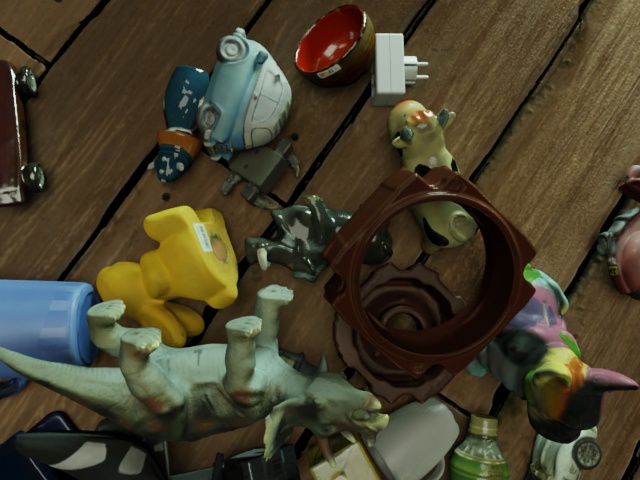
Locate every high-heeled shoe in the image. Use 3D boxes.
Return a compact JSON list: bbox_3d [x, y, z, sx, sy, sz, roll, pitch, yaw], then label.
[{"bbox_3d":[-0.201,0.283,0.560,0.248,0.086,0.145,19,69,-25],"label":"high-heeled shoe"}]

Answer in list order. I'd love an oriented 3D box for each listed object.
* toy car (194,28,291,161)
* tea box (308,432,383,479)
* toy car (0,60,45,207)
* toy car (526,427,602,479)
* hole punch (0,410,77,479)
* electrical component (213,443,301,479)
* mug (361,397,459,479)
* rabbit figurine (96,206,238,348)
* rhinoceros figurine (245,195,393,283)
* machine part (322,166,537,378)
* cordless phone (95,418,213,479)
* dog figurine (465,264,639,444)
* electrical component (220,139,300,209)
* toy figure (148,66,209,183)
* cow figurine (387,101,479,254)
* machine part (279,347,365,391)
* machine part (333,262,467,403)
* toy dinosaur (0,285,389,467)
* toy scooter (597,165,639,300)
[{"bbox_3d":[-0.089,-0.174,0.678,0.103,0.109,0.161,14,74,2],"label":"toy car"},{"bbox_3d":[0.054,0.319,0.645,0.068,0.098,0.169,-30,87,-4],"label":"tea box"},{"bbox_3d":[-0.412,-0.138,0.697,0.089,0.053,0.202,-9,81,-14],"label":"toy car"},{"bbox_3d":[0.282,0.304,0.666,0.056,0.073,0.201,28,84,0],"label":"toy car"},{"bbox_3d":[-0.344,0.285,0.641,0.116,0.092,0.142,-39,90,-2],"label":"hole punch"},{"bbox_3d":[-0.062,0.271,0.627,0.075,0.119,0.047,-3,74,-43],"label":"electrical component"},{"bbox_3d":[0.123,0.254,0.666,0.107,0.081,0.109,-34,98,-12],"label":"mug"},{"bbox_3d":[-0.192,0.051,0.672,0.173,0.122,0.162,-20,95,10],"label":"rabbit figurine"},{"bbox_3d":[-0.001,-0.002,0.693,0.190,0.073,0.112,-2,95,-4],"label":"rhinoceros figurine"},{"bbox_3d":[0.120,0.035,0.600,0.201,0.087,0.201,42,94,-10],"label":"machine part"},{"bbox_3d":[-0.178,0.277,0.661,0.184,0.089,0.146,-6,83,-14],"label":"cordless phone"},{"bbox_3d":[0.258,0.119,0.614,0.108,0.219,0.191,12,85,-4],"label":"dog figurine"},{"bbox_3d":[-0.075,-0.088,0.712,0.078,0.045,0.102,26,80,29],"label":"electrical component"},{"bbox_3d":[-0.180,-0.148,0.705,0.058,0.064,0.154,12,88,-38],"label":"toy figure"},{"bbox_3d":[0.138,-0.082,0.675,0.085,0.127,0.195,-23,88,-7],"label":"cow figurine"},{"bbox_3d":[-0.010,0.192,0.687,0.139,0.039,0.084,20,75,2],"label":"machine part"},{"bbox_3d":[0.105,0.116,0.689,0.179,0.056,0.179,0,84,-3],"label":"machine part"},{"bbox_3d":[-0.136,0.161,0.585,0.405,0.131,0.192,-3,108,0],"label":"toy dinosaur"},{"bbox_3d":[0.430,-0.019,0.705,0.184,0.075,0.135,-43,88,-9],"label":"toy scooter"}]
